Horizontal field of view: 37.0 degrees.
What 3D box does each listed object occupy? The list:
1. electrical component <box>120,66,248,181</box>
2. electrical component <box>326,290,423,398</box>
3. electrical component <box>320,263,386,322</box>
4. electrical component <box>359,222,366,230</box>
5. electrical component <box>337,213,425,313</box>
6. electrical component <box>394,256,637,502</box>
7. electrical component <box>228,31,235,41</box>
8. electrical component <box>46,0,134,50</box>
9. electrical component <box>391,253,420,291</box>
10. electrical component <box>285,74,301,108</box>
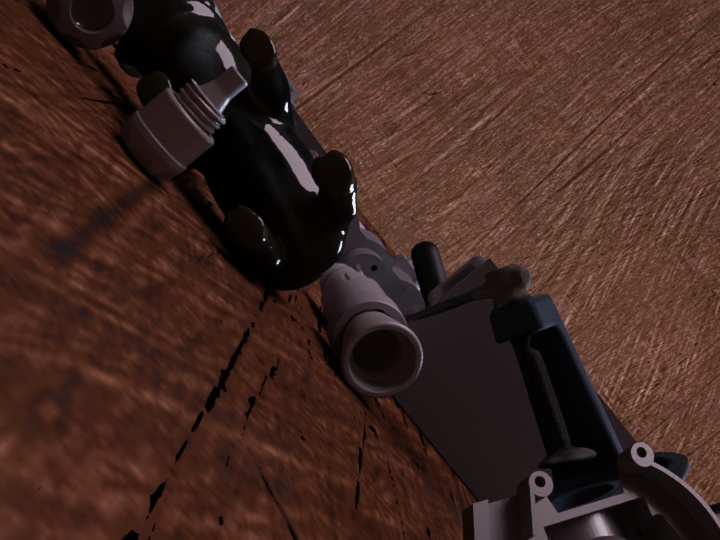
[{"bbox_3d":[-0.079,-0.071,0.501,0.035,0.061,0.035,51,4,-5],"label":"electrical component"},{"bbox_3d":[0.007,0.039,0.595,0.045,0.045,0.055,50,4,-22],"label":"electrical component"},{"bbox_3d":[-0.005,0.021,0.672,0.040,0.040,0.078,47,5,-46],"label":"electrical component"},{"bbox_3d":[-0.032,-0.050,1.020,0.081,0.043,0.043,52,4,5],"label":"electrical component"},{"bbox_3d":[0.000,0.000,0.839,0.138,0.052,0.073,51,4,-19],"label":"electrical component"},{"bbox_3d":[0.101,0.094,0.734,0.186,0.105,0.060,51,4,-5],"label":"electrical component"},{"bbox_3d":[-0.146,-0.199,0.949,0.108,0.060,0.108,51,4,-4],"label":"electrical component"},{"bbox_3d":[-0.143,-0.142,0.565,0.043,0.043,0.062,49,4,-31],"label":"electrical component"},{"bbox_3d":[0.034,0.010,0.958,0.065,0.077,0.047,49,4,-23],"label":"electrical component"},{"bbox_3d":[-0.095,-0.137,0.909,0.042,0.081,0.064,50,-19,-22],"label":"electrical component"}]
